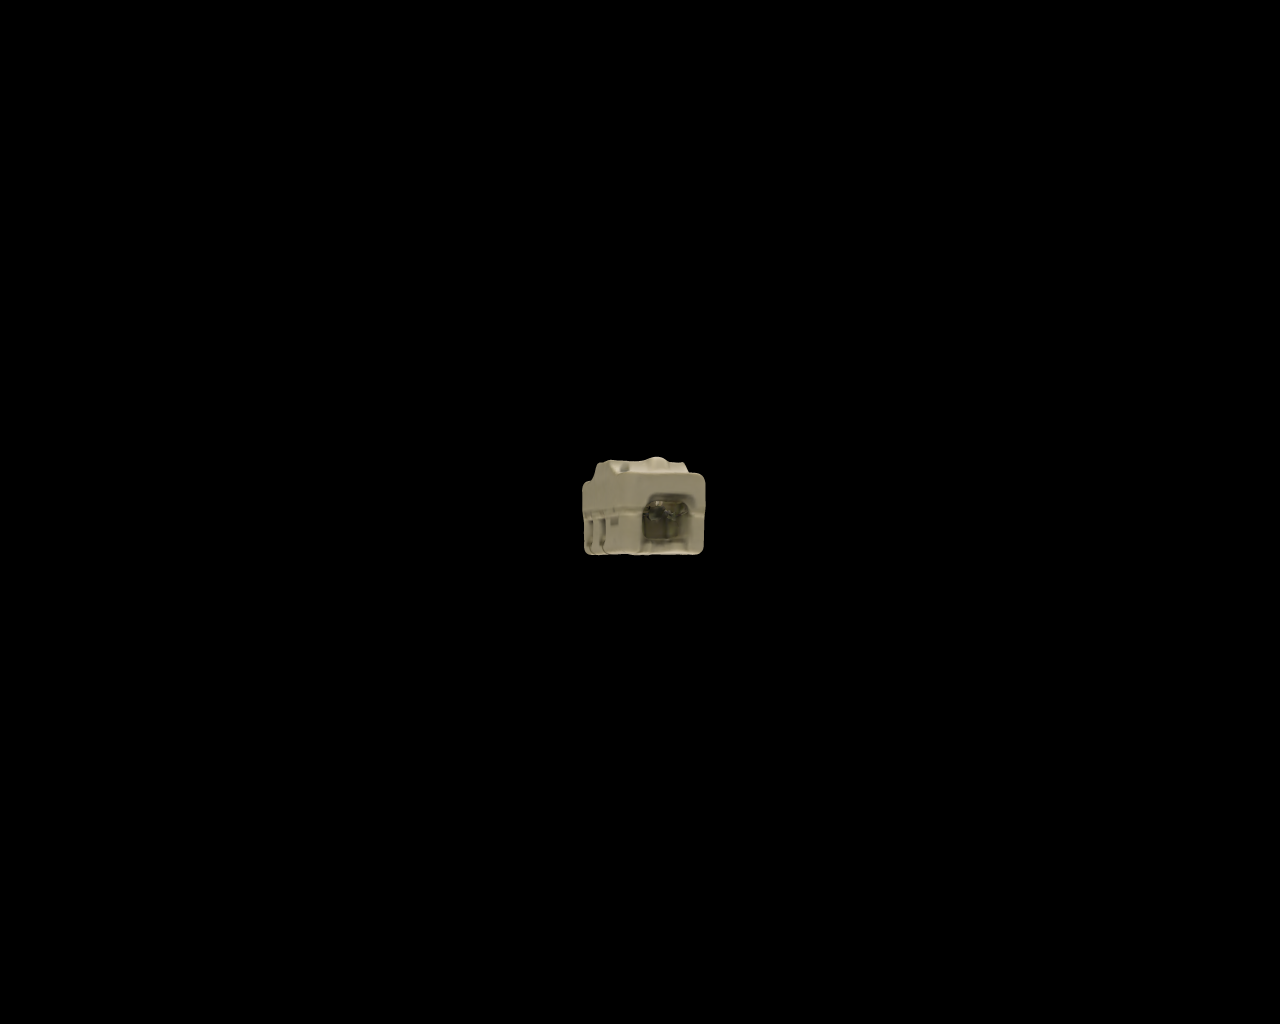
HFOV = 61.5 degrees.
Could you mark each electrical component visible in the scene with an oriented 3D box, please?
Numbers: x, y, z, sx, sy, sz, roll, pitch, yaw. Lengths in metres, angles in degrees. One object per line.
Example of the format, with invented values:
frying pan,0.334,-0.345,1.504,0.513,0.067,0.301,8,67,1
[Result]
electrical component,0.001,-0.003,0.650,0.050,0.055,0.089,1,-2,-19
